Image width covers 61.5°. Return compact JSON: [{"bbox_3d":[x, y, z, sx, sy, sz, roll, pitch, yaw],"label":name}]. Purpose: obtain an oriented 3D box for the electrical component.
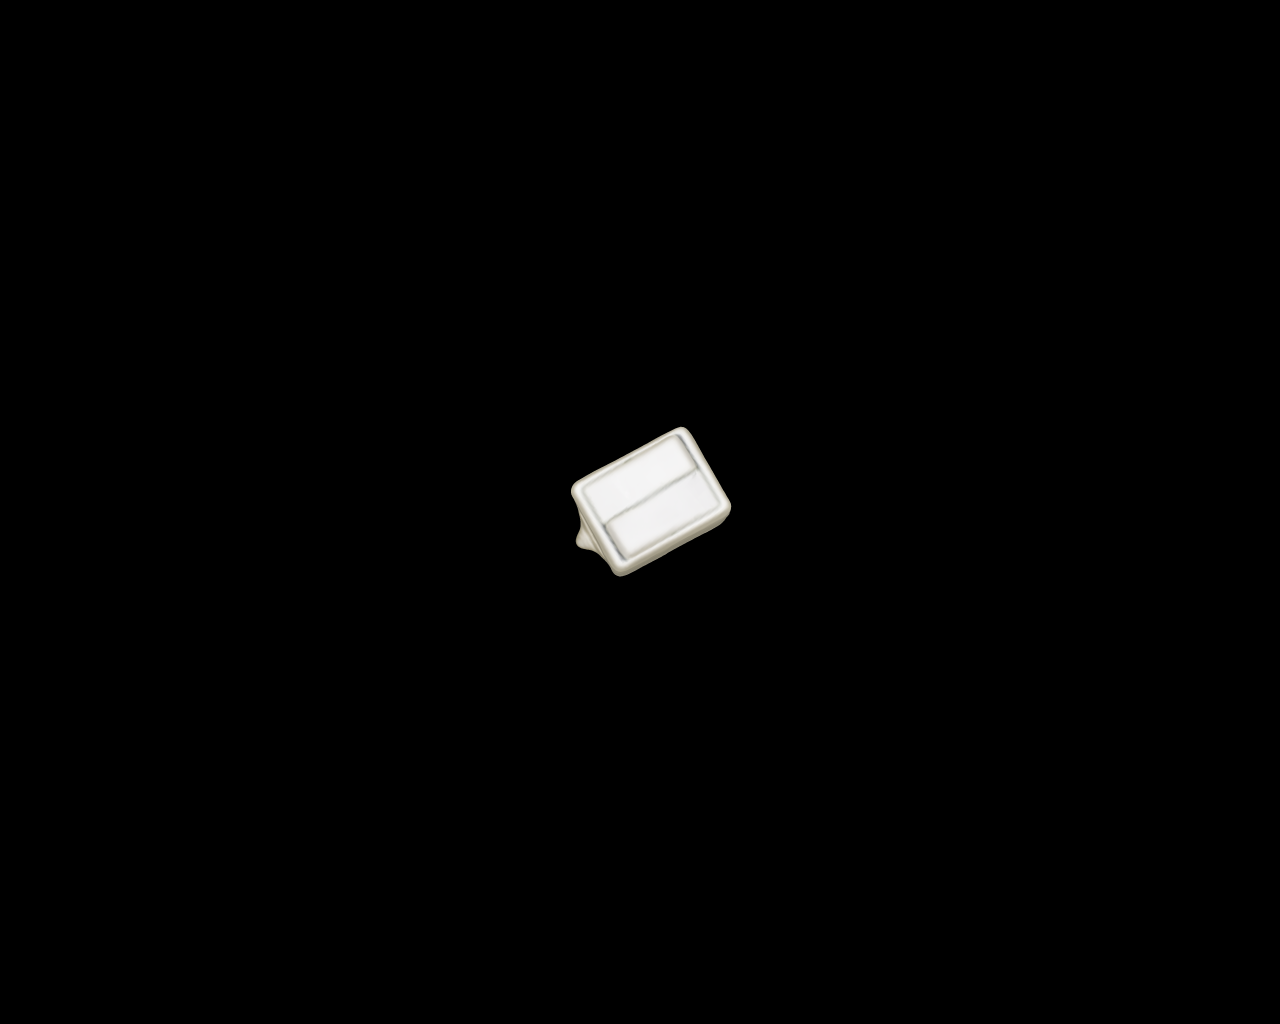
[{"bbox_3d":[0.001,-0.003,0.650,0.096,0.061,0.061,-28,-7,-4],"label":"electrical component"}]
